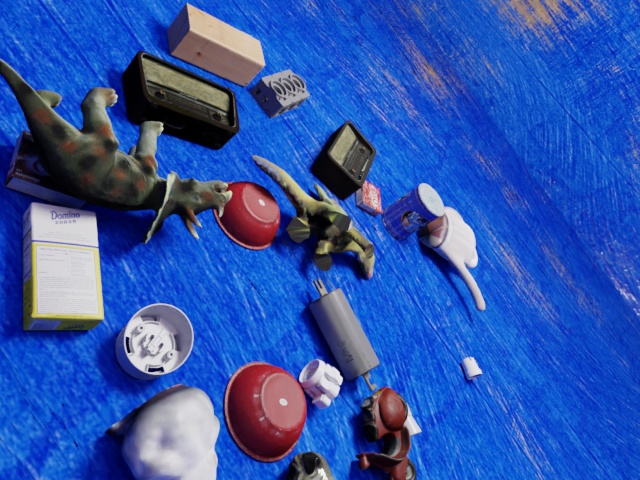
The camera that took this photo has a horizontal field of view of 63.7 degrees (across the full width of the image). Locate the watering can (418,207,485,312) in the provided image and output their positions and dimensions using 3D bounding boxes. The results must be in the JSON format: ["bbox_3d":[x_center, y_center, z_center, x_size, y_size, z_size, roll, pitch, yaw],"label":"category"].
[{"bbox_3d":[0.395,0.026,1.519,0.222,0.102,0.356,28,43,-30],"label":"watering can"}]

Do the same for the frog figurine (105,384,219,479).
[{"bbox_3d":[-0.180,0.279,0.671,0.161,0.122,0.137,52,15,17],"label":"frog figurine"}]

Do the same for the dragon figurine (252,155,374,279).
[{"bbox_3d":[0.004,-0.059,1.167,0.407,0.121,0.246,50,11,-14],"label":"dragon figurine"}]
